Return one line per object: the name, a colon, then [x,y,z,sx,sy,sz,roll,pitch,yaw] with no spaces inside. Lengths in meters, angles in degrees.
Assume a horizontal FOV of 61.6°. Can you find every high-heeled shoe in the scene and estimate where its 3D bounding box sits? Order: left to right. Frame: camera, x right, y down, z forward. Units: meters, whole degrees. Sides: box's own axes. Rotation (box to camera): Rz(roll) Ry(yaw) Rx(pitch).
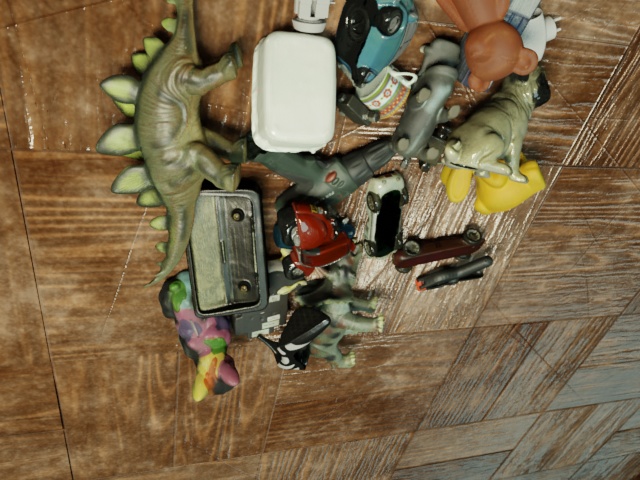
high-heeled shoe: [-0.022,0.209,1.061,0.145,0.086,0.249,37,145,-24]

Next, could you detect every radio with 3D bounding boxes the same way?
radio: [-0.156,0.014,0.911,0.131,0.073,0.229,-4,112,-4]

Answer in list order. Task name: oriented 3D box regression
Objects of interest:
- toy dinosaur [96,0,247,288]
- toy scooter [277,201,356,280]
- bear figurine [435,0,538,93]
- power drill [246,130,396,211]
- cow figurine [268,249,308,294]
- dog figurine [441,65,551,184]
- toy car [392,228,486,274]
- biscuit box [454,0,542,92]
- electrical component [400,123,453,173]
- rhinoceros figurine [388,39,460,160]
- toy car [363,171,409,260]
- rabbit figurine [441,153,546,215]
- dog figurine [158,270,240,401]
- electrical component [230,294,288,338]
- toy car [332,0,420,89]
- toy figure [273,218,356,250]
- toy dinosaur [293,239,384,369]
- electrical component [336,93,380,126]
toy dinosaur: [-0.206,-0.132,0.769,0.199,0.105,0.470,5,112,2]
toy scooter: [-0.002,-0.003,0.925,0.135,0.075,0.183,-12,142,-8]
bear figurine: [0.211,-0.305,0.740,0.132,0.120,0.195,-22,101,-41]
power drill: [-0.012,-0.136,0.891,0.232,0.086,0.207,-37,139,18]
cow figurine: [-0.112,0.071,1.020,0.167,0.098,0.068,-10,139,-11]
dog figurine: [0.275,-0.198,0.847,0.172,0.121,0.190,5,99,-50]
toy car: [0.248,0.019,1.131,0.202,0.053,0.089,-12,149,-10]
biscuit box: [0.272,-0.331,0.819,0.059,0.063,0.202,7,128,-26]
electrical component: [0.194,-0.166,0.955,0.078,0.045,0.102,17,125,3]
rhinoceros figurine: [0.170,-0.217,0.848,0.073,0.112,0.190,15,112,-10]
toy car: [0.123,-0.040,1.034,0.073,0.056,0.201,-15,135,-15]
rabbit figurine: [0.300,-0.138,0.989,0.162,0.122,0.173,-31,120,21]
dog figurine: [-0.218,0.184,1.001,0.108,0.219,0.191,-22,135,-4]
electrical component: [-0.127,0.139,1.094,0.115,0.058,0.134,-7,132,-21]
toy car: [0.086,-0.299,0.759,0.103,0.109,0.161,-17,145,-29]
toy figure: [-0.009,-0.015,1.008,0.154,0.058,0.064,-5,138,-22]
toy dinosaur: [0.012,0.181,1.158,0.192,0.131,0.404,15,133,-10]
electrical component: [0.051,-0.205,0.836,0.063,0.094,0.021,34,87,-40]
